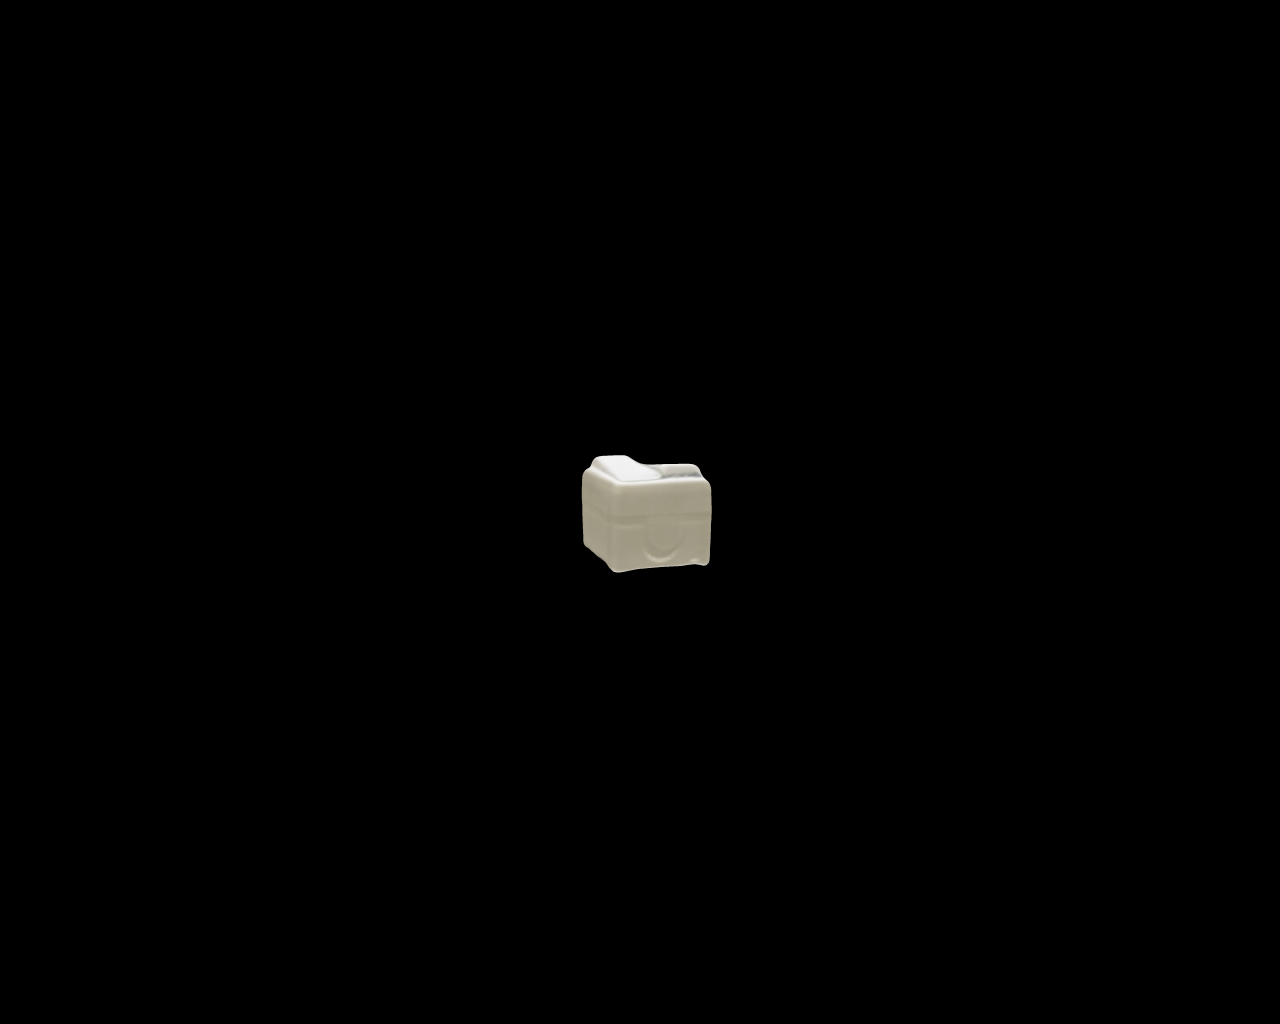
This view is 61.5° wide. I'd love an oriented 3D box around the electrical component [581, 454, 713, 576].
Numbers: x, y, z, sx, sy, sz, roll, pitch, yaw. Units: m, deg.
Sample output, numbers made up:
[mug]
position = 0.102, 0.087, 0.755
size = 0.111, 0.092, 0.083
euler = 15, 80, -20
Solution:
[electrical component]
position = 0.001, -0.003, 0.650
size = 0.062, 0.061, 0.096
euler = -3, 10, -15
